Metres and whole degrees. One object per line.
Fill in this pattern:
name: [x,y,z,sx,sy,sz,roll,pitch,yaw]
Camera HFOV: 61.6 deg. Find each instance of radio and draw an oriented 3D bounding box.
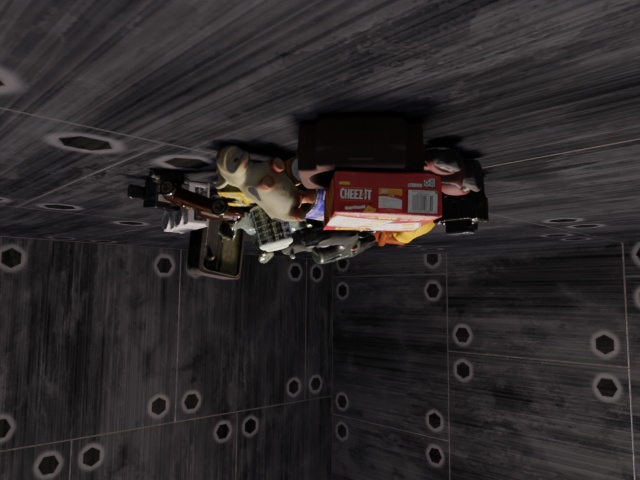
radio: [-0.273,-0.014,1.430,0.131,0.229,0.073,12,167,-40]

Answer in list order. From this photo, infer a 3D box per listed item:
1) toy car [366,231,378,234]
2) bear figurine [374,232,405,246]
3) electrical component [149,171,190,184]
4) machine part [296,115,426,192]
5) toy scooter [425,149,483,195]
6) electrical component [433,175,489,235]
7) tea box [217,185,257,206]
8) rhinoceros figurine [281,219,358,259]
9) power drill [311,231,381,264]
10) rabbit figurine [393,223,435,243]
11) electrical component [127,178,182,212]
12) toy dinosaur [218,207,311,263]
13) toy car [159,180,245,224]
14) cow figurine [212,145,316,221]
toy car: [0.146,-0.090,1.237,0.162,0.102,0.109,-19,-155,32]
bear figurine: [0.214,-0.052,1.570,0.132,0.120,0.196,-2,169,-13]
electrical component: [-0.338,-0.140,1.203,0.063,0.021,0.094,-2,173,19]
machine part: [0.066,-0.138,0.888,0.201,0.087,0.201,0,172,4]
toy scooter: [0.222,-0.128,1.020,0.135,0.075,0.183,-4,169,34]
electrical component: [0.315,-0.078,1.205,0.058,0.134,0.115,6,170,-45]
tea box: [-0.165,-0.118,1.168,0.098,0.068,0.169,0,174,-4]
rhinoceros figurine: [-0.003,-0.004,1.296,0.190,0.073,0.112,-10,-155,-2]
power drill: [0.098,-0.013,1.461,0.232,0.086,0.207,-17,169,-30]
rabbit figurine: [0.217,-0.078,1.351,0.173,0.122,0.162,28,156,-33]
electrical component: [-0.387,-0.109,1.261,0.048,0.074,0.119,-1,171,35]
toy dinosaur: [-0.112,-0.064,1.413,0.405,0.192,0.131,-17,147,-46]
toy car: [-0.262,-0.078,1.183,0.202,0.053,0.089,21,171,18]
cow figurine: [-0.116,-0.108,1.016,0.127,0.085,0.194,-9,140,46]
